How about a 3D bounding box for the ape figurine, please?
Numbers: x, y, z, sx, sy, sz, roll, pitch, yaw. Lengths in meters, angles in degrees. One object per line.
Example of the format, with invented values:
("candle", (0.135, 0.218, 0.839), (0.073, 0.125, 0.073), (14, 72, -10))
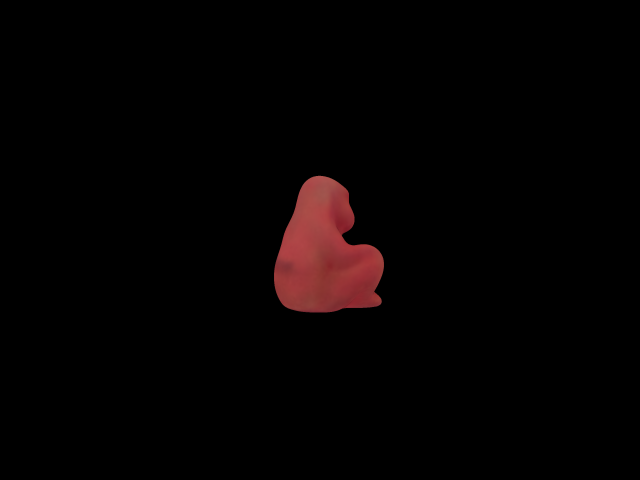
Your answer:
("ape figurine", (0.004, 0.001, 0.400), (0.076, 0.092, 0.077), (-3, 7, -26))
